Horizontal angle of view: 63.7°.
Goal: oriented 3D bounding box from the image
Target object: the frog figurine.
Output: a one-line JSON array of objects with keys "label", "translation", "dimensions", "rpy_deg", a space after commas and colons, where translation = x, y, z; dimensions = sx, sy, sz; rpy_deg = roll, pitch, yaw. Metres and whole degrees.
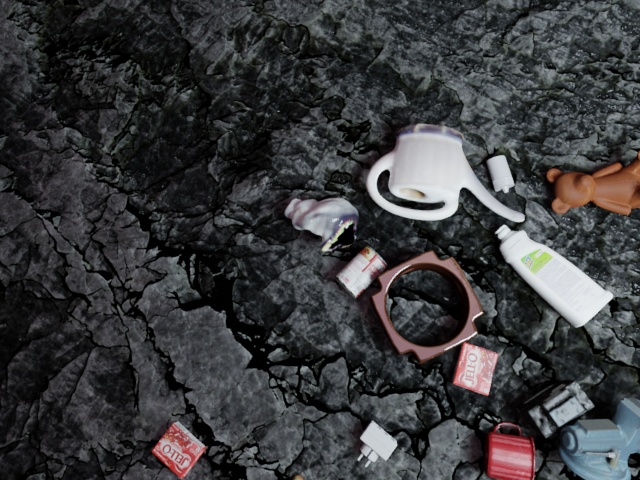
[{"label": "frog figurine", "translation": [0.004, -0.059, 1.164], "dimensions": [0.139, 0.120, 0.161], "rpy_deg": [-28, 60, -35]}]

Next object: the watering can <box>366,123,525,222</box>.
[{"label": "watering can", "translation": [0.280, -0.147, 1.156], "dimensions": [0.348, 0.102, 0.227], "rpy_deg": [7, 75, 10]}]
